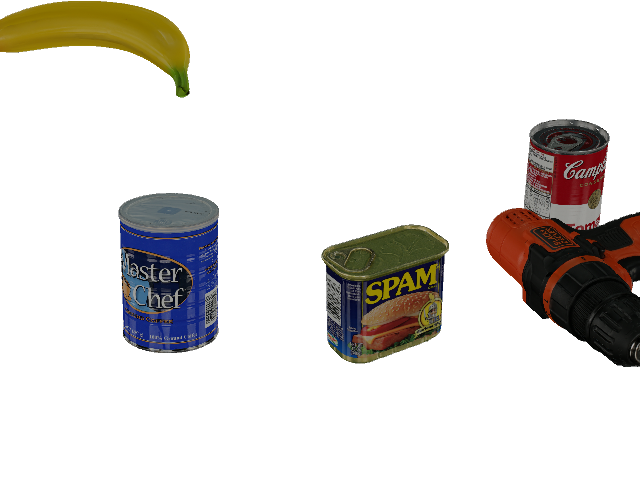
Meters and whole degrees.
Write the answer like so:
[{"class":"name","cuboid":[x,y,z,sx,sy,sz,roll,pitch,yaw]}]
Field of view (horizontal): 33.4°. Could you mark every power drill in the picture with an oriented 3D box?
[{"class":"power drill","cuboid":[0.231,0.017,0.734,0.187,0.057,0.184,-9,28,-16]}]

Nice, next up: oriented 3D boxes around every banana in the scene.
[{"class":"banana","cuboid":[-0.184,-0.168,0.874,0.198,0.069,0.037,14,-39,18]}]

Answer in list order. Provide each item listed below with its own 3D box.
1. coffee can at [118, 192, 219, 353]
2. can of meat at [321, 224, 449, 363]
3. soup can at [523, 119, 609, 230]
[{"class":"coffee can","cuboid":[-0.158,0.032,1.118,0.103,0.140,0.103,2,22,-1]},{"class":"can of meat","cuboid":[0.053,0.044,0.869,0.101,0.084,0.058,-16,31,-26]},{"class":"soup can","cuboid":[0.217,-0.048,0.949,0.068,0.102,0.068,-2,30,1]}]
